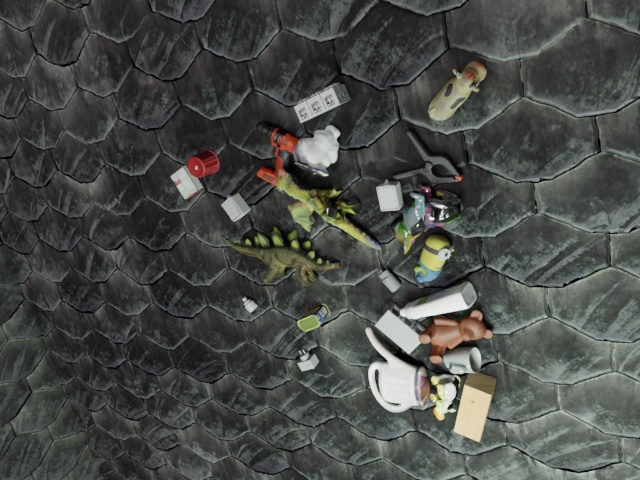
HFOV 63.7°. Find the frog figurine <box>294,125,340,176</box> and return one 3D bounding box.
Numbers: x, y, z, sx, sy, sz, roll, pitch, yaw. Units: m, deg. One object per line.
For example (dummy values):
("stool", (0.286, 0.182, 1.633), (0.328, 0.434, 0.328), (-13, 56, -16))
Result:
("frog figurine", (-0.006, -0.294, 1.647), (0.137, 0.160, 0.122), (21, -4, 0))

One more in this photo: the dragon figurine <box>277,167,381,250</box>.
("dragon figurine", (0.005, -0.087, 1.732), (0.241, 0.406, 0.124), (-16, 30, 53))

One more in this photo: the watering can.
("watering can", (0.269, 0.466, 1.807), (0.224, 0.342, 0.106), (0, 21, 28))
